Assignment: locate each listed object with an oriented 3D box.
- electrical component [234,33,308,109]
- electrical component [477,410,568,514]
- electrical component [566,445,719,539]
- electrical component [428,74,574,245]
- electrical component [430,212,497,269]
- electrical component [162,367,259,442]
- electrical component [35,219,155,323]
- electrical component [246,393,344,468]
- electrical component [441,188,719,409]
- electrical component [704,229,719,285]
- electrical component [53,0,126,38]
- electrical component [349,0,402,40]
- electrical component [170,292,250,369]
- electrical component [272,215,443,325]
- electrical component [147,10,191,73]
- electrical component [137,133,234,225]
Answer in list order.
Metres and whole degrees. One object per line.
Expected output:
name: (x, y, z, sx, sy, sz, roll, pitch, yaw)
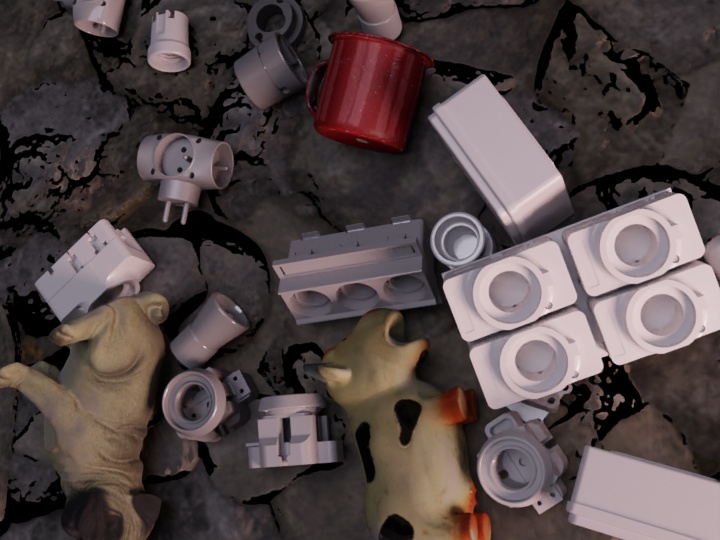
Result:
electrical component: (-0.080, -0.177, 0.963, 0.047, 0.055, 0.055, -28, 72, 16)
electrical component: (0.122, 0.149, 0.821, 0.058, 0.057, 0.078, -37, 77, 18)
electrical component: (0.211, 0.168, 0.767, 0.109, 0.109, 0.056, 14, 81, 21)
electrical component: (0.114, -0.083, 0.850, 0.056, 0.109, 0.108, -35, 71, 6)
electrical component: (0.085, -0.019, 0.874, 0.045, 0.055, 0.045, -4, 78, 18)
electrical component: (-0.133, 0.114, 0.921, 0.078, 0.057, 0.058, -33, 71, 10)
electrical component: (-0.239, 0.008, 0.981, 0.089, 0.050, 0.055, -43, 69, 6)
electrical component: (-0.055, 0.133, 0.891, 0.078, 0.058, 0.057, -7, 80, 17)
electrical component: (0.167, 0.022, 0.807, 0.186, 0.060, 0.105, -21, 94, 7)
electrical component: (0.307, -0.019, 0.800, 0.095, 0.054, 0.059, -34, 71, 10)
electrical component: (-0.265, -0.272, 1.049, 0.079, 0.044, 0.077, 7, 82, 20)
electrical component: (0.014, -0.228, 0.934, 0.044, 0.065, 0.044, -7, 59, 12)
electrical component: (-0.134, 0.056, 0.942, 0.065, 0.044, 0.044, -44, 69, 11)
electrical component: (0.000, 0.000, 0.891, 0.121, 0.078, 0.063, -9, 48, 17)
electrical component: (-0.179, -0.215, 1.012, 0.040, 0.040, 0.046, -7, 71, 17)
electrical component: (-0.162, -0.081, 0.976, 0.077, 0.044, 0.079, 7, 82, 20)
